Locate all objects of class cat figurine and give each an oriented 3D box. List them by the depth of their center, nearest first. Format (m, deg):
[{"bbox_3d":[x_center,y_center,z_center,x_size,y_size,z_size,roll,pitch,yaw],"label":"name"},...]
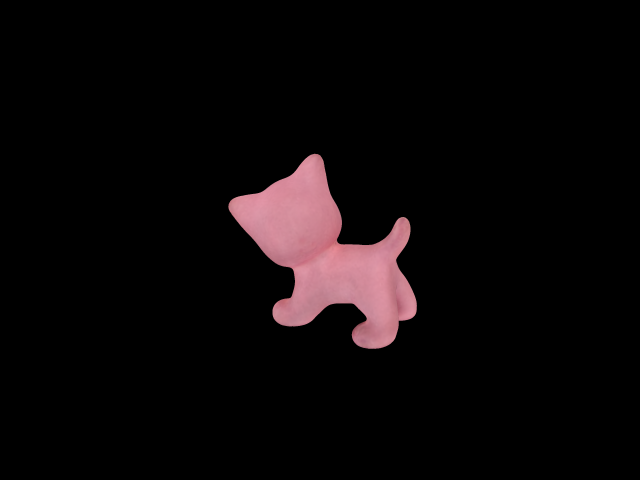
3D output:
[{"bbox_3d":[0.004,0.001,0.400,0.127,0.118,0.067,9,24,22],"label":"cat figurine"}]
